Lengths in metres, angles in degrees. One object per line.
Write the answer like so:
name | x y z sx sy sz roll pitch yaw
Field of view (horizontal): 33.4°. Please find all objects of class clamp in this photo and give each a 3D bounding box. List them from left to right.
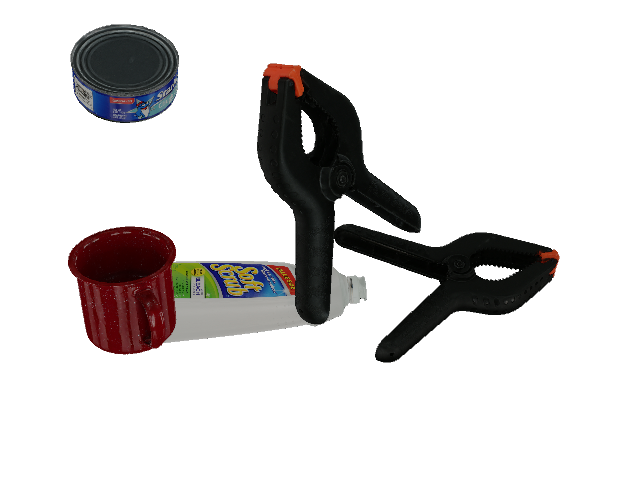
clamp | -0.001 -0.031 0.698 0.039 0.171 0.120 3 47 44
clamp | 0.125 0.042 0.998 0.210 0.164 0.036 -2 -44 -7

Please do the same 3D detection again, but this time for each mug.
mug | -0.164 0.051 0.935 0.093 0.081 0.117 -21 38 -28

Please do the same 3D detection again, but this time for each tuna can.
tuna can | -0.158 -0.135 0.864 0.086 0.086 0.034 0 -40 -9

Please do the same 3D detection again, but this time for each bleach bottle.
bleach bottle | -0.076 0.059 1.187 0.250 0.068 0.102 -5 35 -4
